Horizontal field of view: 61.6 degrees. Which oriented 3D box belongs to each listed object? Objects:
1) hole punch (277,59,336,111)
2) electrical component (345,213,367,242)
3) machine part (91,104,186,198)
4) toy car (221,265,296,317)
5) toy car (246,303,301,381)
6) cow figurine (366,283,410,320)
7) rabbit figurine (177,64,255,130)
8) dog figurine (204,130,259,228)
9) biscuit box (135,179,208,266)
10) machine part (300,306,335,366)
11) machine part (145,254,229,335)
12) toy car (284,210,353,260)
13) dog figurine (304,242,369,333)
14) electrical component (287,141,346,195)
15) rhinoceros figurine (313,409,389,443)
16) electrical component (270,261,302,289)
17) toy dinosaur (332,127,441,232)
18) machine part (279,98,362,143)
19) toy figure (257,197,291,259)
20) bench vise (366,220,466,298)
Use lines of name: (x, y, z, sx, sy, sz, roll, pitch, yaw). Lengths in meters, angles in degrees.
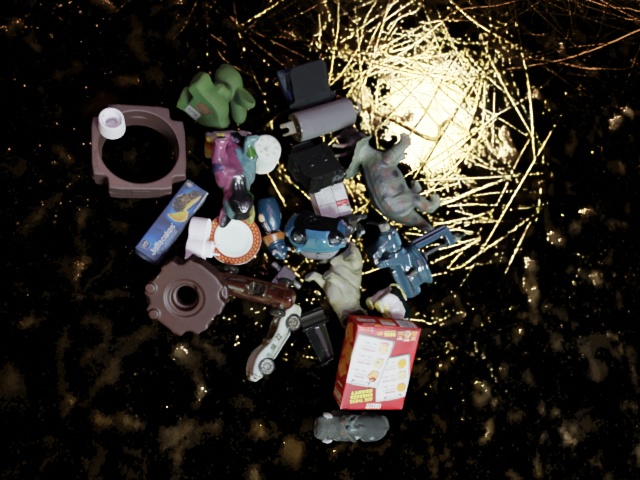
hole punch: (-0.042, -0.406, 1.408, 0.142, 0.092, 0.115, -24, 117, -26)
electrical component: (0.070, -0.026, 1.370, 0.102, 0.078, 0.045, -14, 60, -27)
machine part: (-0.410, -0.197, 1.220, 0.201, 0.087, 0.201, -2, 81, -20)
toy car: (-0.154, 0.114, 1.234, 0.202, 0.053, 0.089, 14, 73, 8)
toy car: (-0.108, 0.235, 1.242, 0.056, 0.073, 0.202, 38, 68, -13)
cow figurine: (0.197, 0.197, 1.360, 0.098, 0.068, 0.167, -35, 103, -22)
rabbit figurine: (-0.234, -0.359, 1.306, 0.159, 0.121, 0.170, 36, 54, -13)
dog figurine: (-0.207, -0.142, 1.265, 0.108, 0.192, 0.219, -7, 108, -25)
biscuit box: (-0.338, -0.039, 1.224, 0.059, 0.063, 0.202, 35, 69, -9)
machine part: (-0.002, 0.234, 1.301, 0.084, 0.039, 0.139, -15, 82, -27)
machine part: (-0.291, 0.121, 1.175, 0.179, 0.056, 0.179, -1, 100, -3)
toy car: (-0.003, -0.004, 1.312, 0.162, 0.102, 0.109, 7, 38, 11)
dog figurine: (0.079, 0.121, 1.334, 0.172, 0.121, 0.190, -43, 109, -19)
electrical component: (-0.016, -0.188, 1.355, 0.115, 0.058, 0.134, -25, 64, -27)
rhinoceros figurine: (0.069, 0.436, 1.244, 0.190, 0.112, 0.073, 11, 77, -26)
electrical component: (-0.092, 0.098, 1.305, 0.094, 0.021, 0.063, 44, 68, -10)
toy dinosaur: (0.185, -0.136, 1.412, 0.192, 0.131, 0.404, -31, 94, -10)
machine part: (0.007, -0.312, 1.401, 0.243, 0.079, 0.079, -22, 87, -24)
toy figure: (-0.114, -0.026, 1.306, 0.064, 0.058, 0.154, -12, 87, -17)
bench vise: (0.247, 0.023, 1.382, 0.241, 0.129, 0.223, -27, 96, -5)
